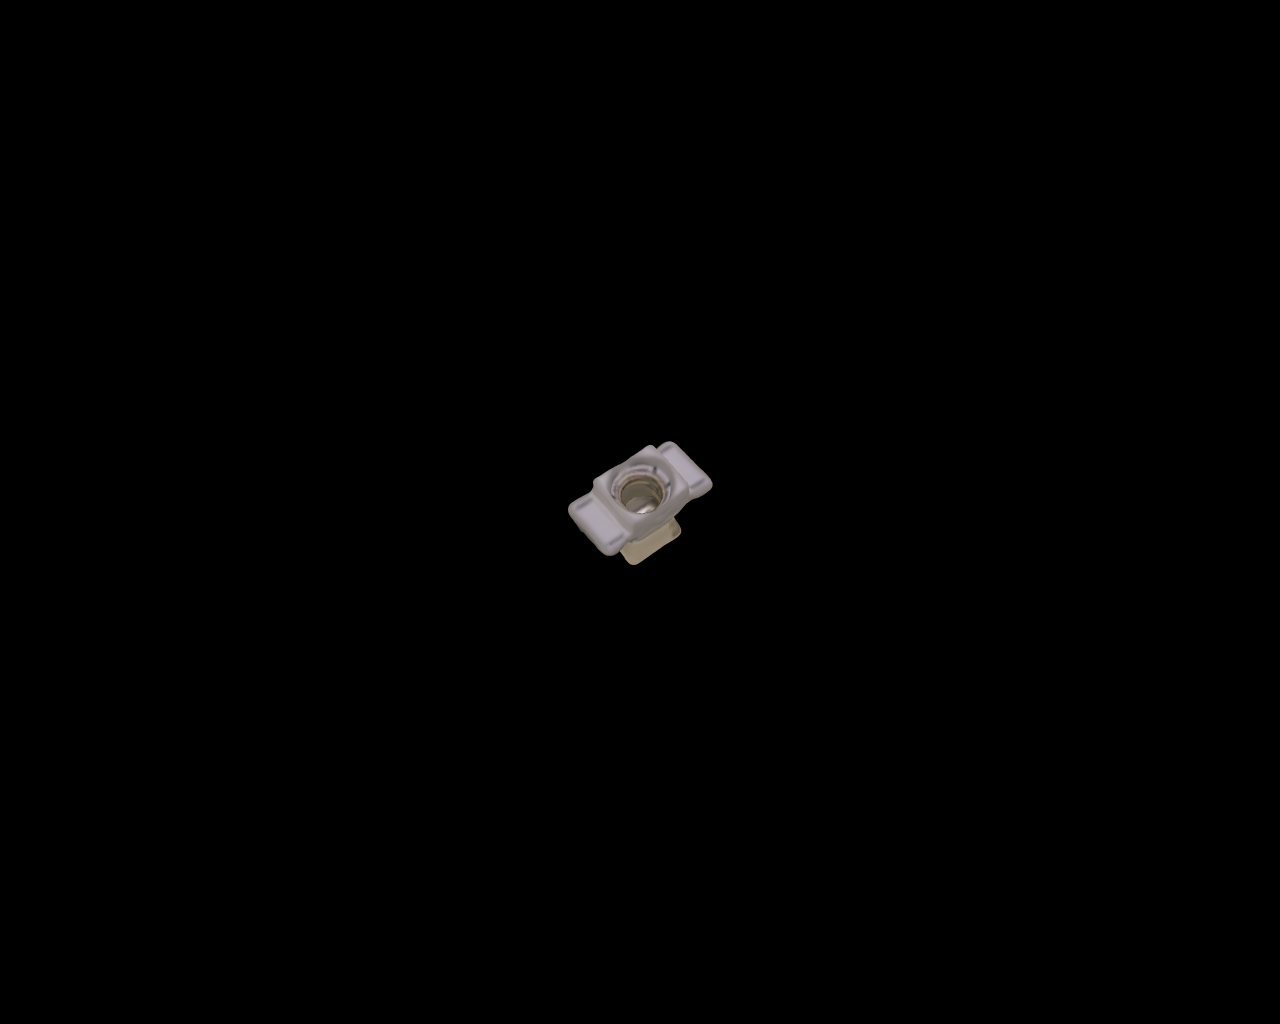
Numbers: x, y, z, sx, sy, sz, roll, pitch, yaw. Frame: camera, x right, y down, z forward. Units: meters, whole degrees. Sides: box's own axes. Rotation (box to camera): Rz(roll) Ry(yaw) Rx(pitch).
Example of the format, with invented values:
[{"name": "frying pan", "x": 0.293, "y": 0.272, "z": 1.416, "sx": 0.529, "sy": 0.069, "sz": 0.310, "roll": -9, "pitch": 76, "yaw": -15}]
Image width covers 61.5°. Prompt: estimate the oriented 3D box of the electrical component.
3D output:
[{"name": "electrical component", "x": 0.001, "y": -0.003, "z": 0.650, "sx": 0.081, "sy": 0.042, "sz": 0.063, "roll": -32, "pitch": -26, "yaw": -18}]
